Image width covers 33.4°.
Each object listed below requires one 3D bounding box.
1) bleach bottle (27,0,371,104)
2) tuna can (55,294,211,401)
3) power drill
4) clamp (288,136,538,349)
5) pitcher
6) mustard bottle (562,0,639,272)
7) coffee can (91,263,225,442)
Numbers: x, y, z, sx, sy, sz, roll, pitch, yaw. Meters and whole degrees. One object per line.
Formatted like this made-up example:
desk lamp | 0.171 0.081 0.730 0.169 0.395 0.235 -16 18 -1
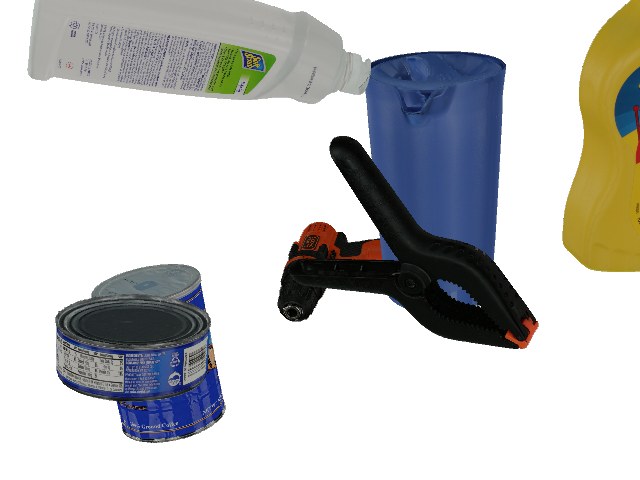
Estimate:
bleach bottle | -0.087 -0.145 0.806 0.250 0.068 0.103 10 -30 -13
tuna can | -0.105 0.059 0.599 0.086 0.034 0.086 4 15 -1
power drill | 0.052 0.034 1.197 0.188 0.057 0.184 1 29 11
clamp | 0.075 0.015 0.832 0.210 0.165 0.036 26 48 16
pitcher | 0.116 -0.061 1.045 0.149 0.243 0.145 -14 25 -23
mustard bottle | 0.195 -0.078 0.611 0.096 0.192 0.058 -8 29 -12
coffee can | -0.152 0.105 1.014 0.103 0.140 0.103 -8 18 2
